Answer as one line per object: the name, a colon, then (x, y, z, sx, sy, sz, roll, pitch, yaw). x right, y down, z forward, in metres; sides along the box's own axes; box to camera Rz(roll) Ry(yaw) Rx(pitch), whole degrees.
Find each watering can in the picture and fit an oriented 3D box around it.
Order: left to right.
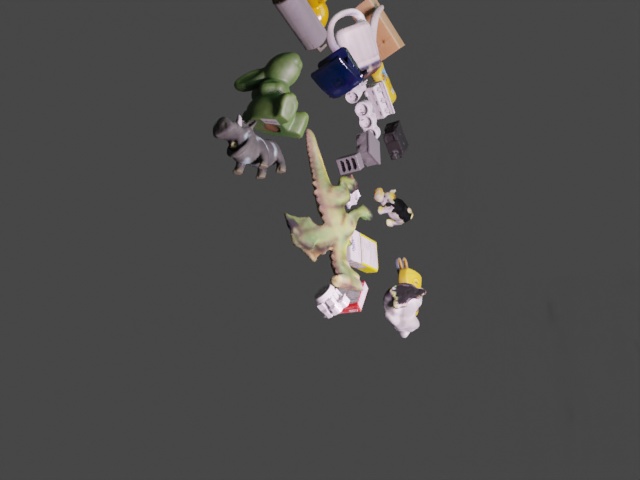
watering can: (0.146, -0.662, 1.711, 0.103, 0.221, 0.353, -4, 24, 45)

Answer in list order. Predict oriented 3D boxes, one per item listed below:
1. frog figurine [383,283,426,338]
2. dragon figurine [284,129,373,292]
frog figurine: (0.262, 0.217, 1.610, 0.124, 0.155, 0.139, 27, 50, 33)
dragon figurine: (0.004, -0.062, 1.241, 0.121, 0.409, 0.246, -27, 4, 36)
